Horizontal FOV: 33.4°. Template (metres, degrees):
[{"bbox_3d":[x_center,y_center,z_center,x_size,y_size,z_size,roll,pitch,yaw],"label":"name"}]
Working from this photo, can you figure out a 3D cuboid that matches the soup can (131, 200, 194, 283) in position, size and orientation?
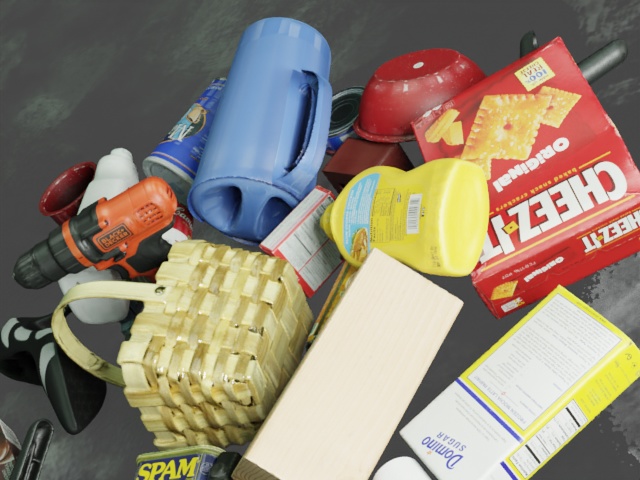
[{"bbox_3d":[-0.182,0.008,1.229,0.069,0.068,0.102,-25,37,18],"label":"soup can"}]

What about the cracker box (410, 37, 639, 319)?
[{"bbox_3d":[0.186,-0.060,0.949,0.164,0.072,0.214,-28,46,14],"label":"cracker box"}]

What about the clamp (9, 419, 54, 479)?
[{"bbox_3d":[-0.303,0.283,1.028,0.210,0.036,0.165,-46,40,6],"label":"clamp"}]

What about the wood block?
[{"bbox_3d":[0.023,0.122,0.873,0.206,0.091,0.090,-58,-2,-25],"label":"wood block"}]

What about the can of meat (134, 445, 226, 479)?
[{"bbox_3d":[-0.125,0.234,0.935,0.102,0.057,0.084,-14,44,30],"label":"can of meat"}]

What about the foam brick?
[{"bbox_3d":[0.053,-0.071,1.123,0.078,0.053,0.051,11,57,49],"label":"foam brick"}]

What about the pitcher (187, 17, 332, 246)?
[{"bbox_3d":[-0.050,-0.127,1.169,0.149,0.145,0.242,4,59,10],"label":"pitcher"}]

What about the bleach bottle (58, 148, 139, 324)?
[{"bbox_3d":[-0.251,-0.024,1.258,0.068,0.102,0.251,-6,44,4],"label":"bleach bottle"}]

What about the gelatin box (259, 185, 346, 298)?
[{"bbox_3d":[-0.007,0.001,1.076,0.089,0.073,0.030,-47,35,-12],"label":"gelatin box"}]

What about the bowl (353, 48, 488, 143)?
[{"bbox_3d":[0.108,-0.160,1.127,0.162,0.055,0.162,-13,26,6],"label":"bowl"}]

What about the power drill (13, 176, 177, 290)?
[{"bbox_3d":[-0.193,0.041,1.099,0.184,0.187,0.057,-28,37,11],"label":"power drill"}]

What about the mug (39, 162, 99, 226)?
[{"bbox_3d":[-0.294,-0.050,1.380,0.093,0.081,0.117,6,54,45],"label":"mug"}]

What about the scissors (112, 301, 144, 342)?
[{"bbox_3d":[-0.230,0.100,1.213,0.096,0.016,0.201,-22,38,24],"label":"scissors"}]

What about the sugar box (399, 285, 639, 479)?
[{"bbox_3d":[0.155,0.124,0.821,0.176,0.048,0.093,-43,35,-1],"label":"sugar box"}]

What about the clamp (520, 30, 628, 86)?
[{"bbox_3d":[0.217,-0.148,1.076,0.171,0.039,0.120,-47,37,-13],"label":"clamp"}]

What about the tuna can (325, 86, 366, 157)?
[{"bbox_3d":[0.031,-0.138,1.233,0.086,0.033,0.086,-24,37,20],"label":"tuna can"}]

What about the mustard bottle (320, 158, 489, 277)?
[{"bbox_3d":[0.062,-0.018,0.940,0.192,0.058,0.096,-1,82,54],"label":"mustard bottle"}]

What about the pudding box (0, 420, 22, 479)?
[{"bbox_3d":[-0.353,0.254,1.129,0.090,0.039,0.114,-42,35,-5],"label":"pudding box"}]

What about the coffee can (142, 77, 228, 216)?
[{"bbox_3d":[-0.131,-0.111,1.288,0.103,0.102,0.140,13,59,48],"label":"coffee can"}]
